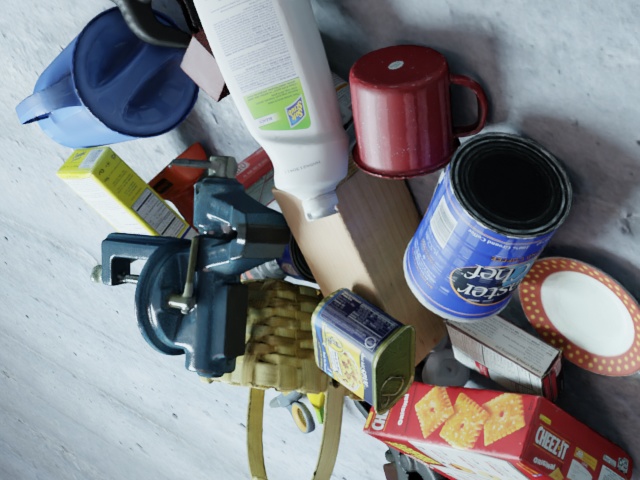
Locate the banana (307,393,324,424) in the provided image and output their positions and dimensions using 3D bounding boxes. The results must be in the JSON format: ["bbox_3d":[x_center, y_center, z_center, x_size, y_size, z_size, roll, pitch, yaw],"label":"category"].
[{"bbox_3d":[0.022,0.167,1.294,0.069,0.037,0.198,52,152,7],"label":"banana"}]

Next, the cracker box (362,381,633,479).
[{"bbox_3d":[0.175,0.203,1.062,0.164,0.072,0.214,34,159,-33],"label":"cracker box"}]

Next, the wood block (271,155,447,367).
[{"bbox_3d":[0.049,0.014,1.045,0.091,0.090,0.206,6,130,49],"label":"wood block"}]

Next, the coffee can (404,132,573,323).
[{"bbox_3d":[0.137,-0.008,0.896,0.103,0.102,0.140,40,148,14],"label":"coffee can"}]

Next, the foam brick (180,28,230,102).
[{"bbox_3d":[-0.083,-0.178,1.008,0.051,0.078,0.053,47,149,6],"label":"foam brick"}]

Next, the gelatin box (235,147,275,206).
[{"bbox_3d":[-0.075,-0.057,1.137,0.030,0.073,0.089,42,149,14],"label":"gelatin box"}]

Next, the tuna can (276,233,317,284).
[{"bbox_3d":[-0.007,0.001,1.105,0.034,0.086,0.086,9,132,49],"label":"tuna can"}]

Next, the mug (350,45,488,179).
[{"bbox_3d":[0.080,-0.109,0.883,0.117,0.093,0.081,0,126,13],"label":"mug"}]

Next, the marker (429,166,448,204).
[{"bbox_3d":[0.112,-0.042,0.971,0.020,0.020,0.121,38,147,17],"label":"marker"}]

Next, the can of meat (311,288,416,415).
[{"bbox_3d":[0.041,0.104,1.011,0.084,0.057,0.102,32,146,30],"label":"can of meat"}]

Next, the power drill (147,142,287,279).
[{"bbox_3d":[-0.111,-0.020,1.239,0.187,0.057,0.185,53,149,-7],"label":"power drill"}]

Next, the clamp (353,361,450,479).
[{"bbox_3d":[0.105,0.247,1.229,0.165,0.036,0.210,-29,77,62],"label":"clamp"}]

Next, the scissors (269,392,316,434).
[{"bbox_3d":[-0.039,0.228,1.419,0.202,0.016,0.096,107,141,-62],"label":"scissors"}]

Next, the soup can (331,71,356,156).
[{"bbox_3d":[-0.006,-0.125,0.981,0.102,0.068,0.068,38,148,16],"label":"soup can"}]

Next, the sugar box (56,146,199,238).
[{"bbox_3d":[-0.210,-0.033,1.218,0.176,0.048,0.094,44,158,-30],"label":"sugar box"}]

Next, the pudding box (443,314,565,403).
[{"bbox_3d":[0.177,0.108,1.017,0.114,0.039,0.090,29,161,27],"label":"pudding box"}]

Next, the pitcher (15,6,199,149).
[{"bbox_3d":[-0.242,-0.160,1.150,0.149,0.145,0.243,26,166,-25],"label":"pitcher"}]

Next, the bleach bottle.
[{"bbox_3d":[-0.040,-0.138,0.923,0.103,0.068,0.251,-15,95,31],"label":"bleach bottle"}]

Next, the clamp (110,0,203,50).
[{"bbox_3d":[-0.180,-0.242,1.032,0.171,0.120,0.039,52,176,-12],"label":"clamp"}]
